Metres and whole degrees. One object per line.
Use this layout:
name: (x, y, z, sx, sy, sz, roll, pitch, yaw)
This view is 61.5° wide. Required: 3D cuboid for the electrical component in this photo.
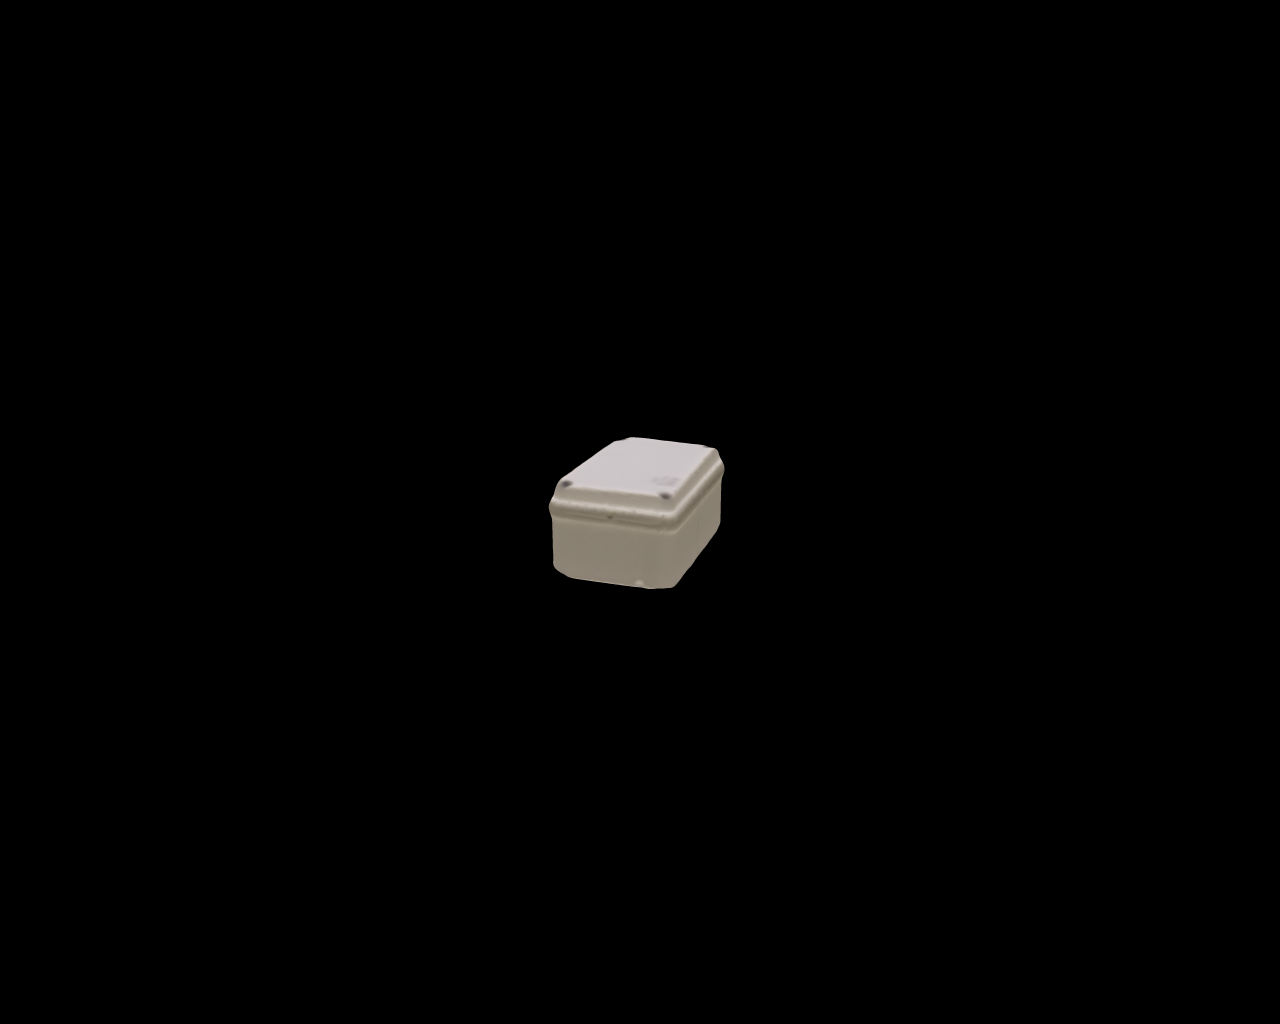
electrical component: (0.001, -0.003, 0.650, 0.078, 0.057, 0.113, 7, 22, 18)
